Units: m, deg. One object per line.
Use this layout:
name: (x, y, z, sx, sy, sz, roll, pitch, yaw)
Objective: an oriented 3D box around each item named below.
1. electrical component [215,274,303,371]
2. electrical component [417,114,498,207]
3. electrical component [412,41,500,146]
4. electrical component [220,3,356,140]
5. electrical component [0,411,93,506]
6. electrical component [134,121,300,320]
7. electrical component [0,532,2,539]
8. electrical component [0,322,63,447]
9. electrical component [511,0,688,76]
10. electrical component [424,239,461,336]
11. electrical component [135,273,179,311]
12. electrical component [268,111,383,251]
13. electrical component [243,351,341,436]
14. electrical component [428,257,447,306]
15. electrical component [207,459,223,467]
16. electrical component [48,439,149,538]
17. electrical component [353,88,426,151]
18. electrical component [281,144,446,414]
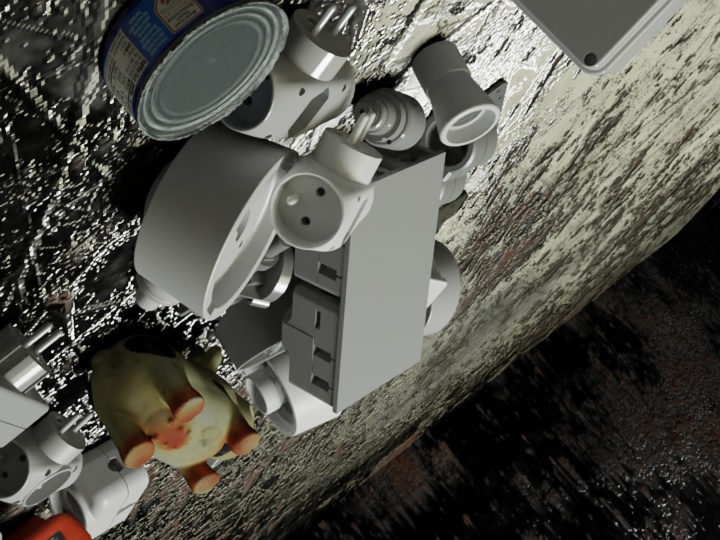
electrical component: (-0.070, 0.046, 0.907, 0.099, 0.064, 0.099, -38, 166, -12)
electrical component: (0.066, -0.081, 0.902, 0.074, 0.052, 0.138, -22, 157, -53)
electrical component: (0.062, -0.123, 0.735, 0.044, 0.065, 0.044, -20, 156, -9)
electrical component: (-0.031, -0.111, 0.571, 0.079, 0.043, 0.077, -48, 165, 31)
electrical component: (-0.229, 0.131, 0.790, 0.079, 0.044, 0.077, -43, 166, 6)
electrical component: (-0.086, -0.033, 0.610, 0.108, 0.060, 0.108, -61, 174, -12)
electrical component: (-0.310, 0.206, 0.770, 0.108, 0.060, 0.108, -38, 166, -11)
electrical component: (-0.205, 0.057, 0.619, 0.076, 0.047, 0.083, -39, 166, -7)
electrical component: (0.135, -0.181, 0.653, 0.078, 0.113, 0.057, -47, 168, 24)
electrical component: (0.053, 0.020, 1.097, 0.064, 0.099, 0.099, -15, 151, -48)
electrical component: (-0.121, 0.003, 0.684, 0.062, 0.048, 0.048, -42, 168, 36)
electrical component: (-0.013, -0.055, 0.613, 0.079, 0.043, 0.077, -61, 174, 16)
electrical component: (-0.072, 0.103, 1.002, 0.060, 0.108, 0.108, -27, 162, -25)
electrical component: (0.019, 0.015, 1.015, 0.100, 0.048, 0.099, 11, 134, -33)
electrical component: (-0.156, 0.162, 1.043, 0.048, 0.062, 0.048, -38, 166, -11)
electrical component: (-0.237, 0.199, 0.958, 0.059, 0.053, 0.095, -27, 161, -44)
electrical component: (0.016, -0.103, 0.728, 0.040, 0.040, 0.078, -45, 165, 17)
electrical component: (0.000, 0.000, 0.822, 0.105, 0.060, 0.186, -27, 132, -44)
